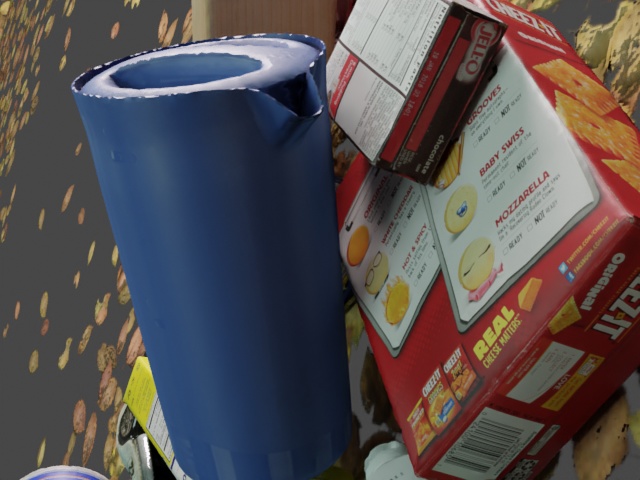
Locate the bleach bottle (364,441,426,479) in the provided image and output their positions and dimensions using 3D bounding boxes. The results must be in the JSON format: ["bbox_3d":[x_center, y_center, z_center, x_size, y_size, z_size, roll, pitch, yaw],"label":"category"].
[{"bbox_3d":[0.073,0.165,0.479,0.102,0.068,0.251,-38,25,3],"label":"bleach bottle"}]

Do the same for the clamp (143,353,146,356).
[{"bbox_3d":[-0.118,0.100,0.929,0.172,0.039,0.120,-62,23,19],"label":"clamp"}]

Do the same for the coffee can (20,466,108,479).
[{"bbox_3d":[-0.213,0.270,0.874,0.103,0.102,0.140,-62,22,24],"label":"coffee can"}]

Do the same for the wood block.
[{"bbox_3d":[-0.042,-0.135,0.765,0.090,0.090,0.206,-113,21,-55],"label":"wood block"}]

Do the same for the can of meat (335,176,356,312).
[{"bbox_3d":[-0.005,0.001,0.707,0.102,0.083,0.057,-50,34,40],"label":"can of meat"}]

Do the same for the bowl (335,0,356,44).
[{"bbox_3d":[0.027,-0.211,0.761,0.162,0.055,0.162,175,90,-77],"label":"bowl"}]

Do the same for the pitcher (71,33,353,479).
[{"bbox_3d":[-0.055,0.011,0.601,0.149,0.145,0.243,-90,-7,-68],"label":"pitcher"}]

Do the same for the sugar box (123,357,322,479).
[{"bbox_3d":[-0.071,0.134,0.754,0.176,0.093,0.048,22,96,63],"label":"sugar box"}]

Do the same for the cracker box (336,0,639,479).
[{"bbox_3d":[0.089,-0.006,0.543,0.164,0.072,0.214,-57,30,28],"label":"cracker box"}]

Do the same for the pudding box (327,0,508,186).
[{"bbox_3d":[0.043,-0.092,0.563,0.090,0.039,0.113,-63,28,17],"label":"pudding box"}]
